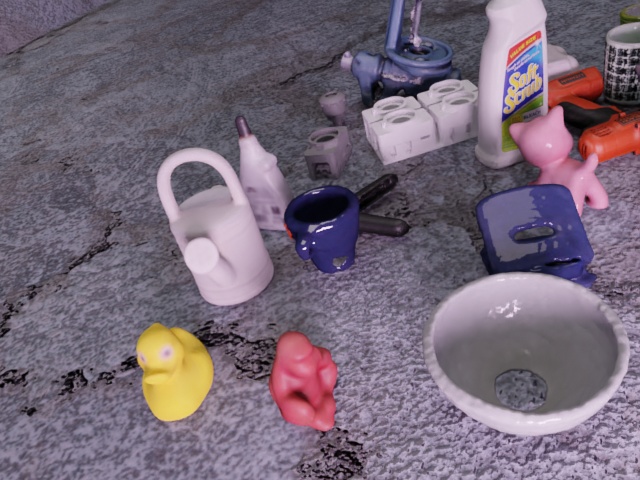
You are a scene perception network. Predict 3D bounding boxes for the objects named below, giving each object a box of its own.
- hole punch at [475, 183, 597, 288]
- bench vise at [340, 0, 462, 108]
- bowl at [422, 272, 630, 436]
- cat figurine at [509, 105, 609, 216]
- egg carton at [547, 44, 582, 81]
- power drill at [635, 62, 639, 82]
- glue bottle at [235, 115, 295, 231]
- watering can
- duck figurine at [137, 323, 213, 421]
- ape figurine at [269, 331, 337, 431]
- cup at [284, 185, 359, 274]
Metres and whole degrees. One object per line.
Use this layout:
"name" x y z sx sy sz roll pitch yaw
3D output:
"hole punch" 0.229 0.002 0.612 0.108 0.091 0.101 -12 36 6
"bench vise" 0.132 -0.337 0.991 0.207 0.220 0.121 -11 36 8
"bowl" 0.177 0.108 0.504 0.167 0.075 0.167 -10 36 8
"cat figurine" 0.293 -0.104 0.705 0.067 0.118 0.127 -24 37 -11
"egg carton" 0.347 -0.271 0.949 0.150 0.069 0.107 -12 36 5
"power drill" 0.433 -0.100 0.568 0.229 0.209 0.075 -3 38 18
"glue bottle" -0.083 -0.091 0.785 0.078 0.173 0.037 6 41 28
"watering can" -0.126 -0.019 0.688 0.101 0.194 0.172 -26 37 -13
"duck figurine" -0.160 0.124 0.602 0.077 0.086 0.104 -13 36 4
"ape figurine" -0.018 0.125 0.541 0.075 0.092 0.078 19 49 39
"cup" 0.006 0.002 0.693 0.091 0.095 0.118 2 39 23
